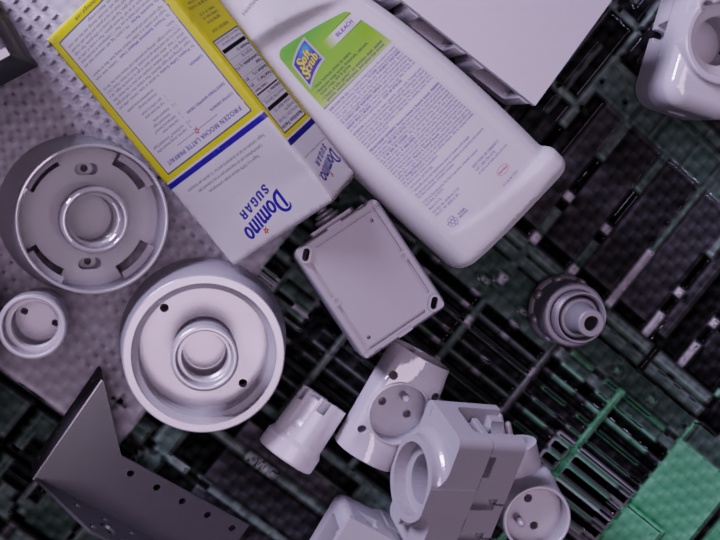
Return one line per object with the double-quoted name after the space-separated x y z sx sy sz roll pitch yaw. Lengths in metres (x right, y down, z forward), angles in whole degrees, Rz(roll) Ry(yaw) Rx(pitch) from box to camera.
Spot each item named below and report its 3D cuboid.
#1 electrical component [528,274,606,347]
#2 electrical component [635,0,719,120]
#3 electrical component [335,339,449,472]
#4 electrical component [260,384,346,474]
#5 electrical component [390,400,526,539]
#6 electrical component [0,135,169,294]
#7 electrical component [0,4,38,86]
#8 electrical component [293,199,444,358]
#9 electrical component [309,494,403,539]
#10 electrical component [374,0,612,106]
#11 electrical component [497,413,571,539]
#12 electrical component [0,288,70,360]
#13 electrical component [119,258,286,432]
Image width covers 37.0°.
0.141 0.030 0.705 0.048 0.062 0.048 -1 98 -9 "electrical component"
0.224 -0.147 0.696 0.054 0.059 0.095 15 95 -11 "electrical component"
0.036 0.096 0.707 0.079 0.044 0.077 29 94 -15 "electrical component"
-0.036 0.103 0.700 0.040 0.040 0.046 36 86 -12 "electrical component"
0.056 0.131 0.674 0.056 0.050 0.089 8 113 -24 "electrical component"
-0.169 -0.033 0.660 0.099 0.064 0.099 -3 98 -22 "electrical component"
-0.285 -0.099 0.599 0.186 0.105 0.060 -29 101 -4 "electrical component"
0.000 0.000 0.684 0.062 0.061 0.096 -34 93 -4 "electrical component"
0.041 0.241 0.719 0.186 0.060 0.105 30 92 -11 "electrical component"
0.068 -0.181 0.666 0.150 0.062 0.089 36 91 -12 "electrical component"
0.102 0.134 0.706 0.043 0.077 0.079 -14 99 -6 "electrical component"
-0.198 0.031 0.661 0.040 0.046 0.040 -1 98 -9 "electrical component"
-0.097 0.049 0.672 0.108 0.060 0.108 -1 98 -9 "electrical component"
